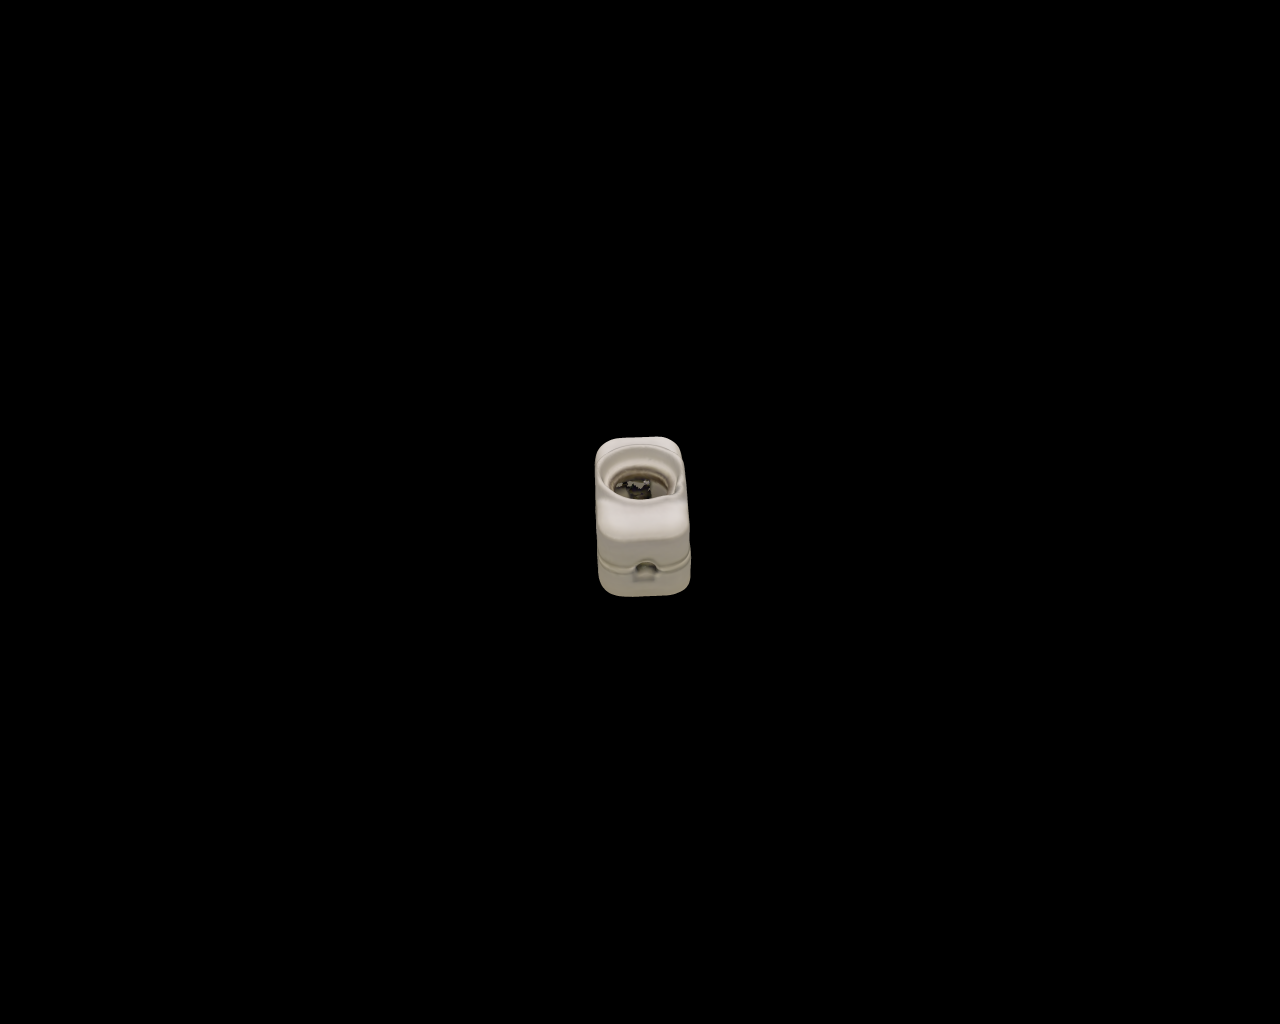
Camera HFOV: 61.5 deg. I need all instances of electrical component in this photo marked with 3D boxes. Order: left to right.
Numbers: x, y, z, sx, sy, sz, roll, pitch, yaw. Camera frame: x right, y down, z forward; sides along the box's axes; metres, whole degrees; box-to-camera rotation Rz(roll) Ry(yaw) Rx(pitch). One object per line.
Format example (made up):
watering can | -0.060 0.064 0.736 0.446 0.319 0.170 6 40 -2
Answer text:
electrical component | 0.001 -0.003 0.650 0.054 0.059 0.095 -2 40 -2
